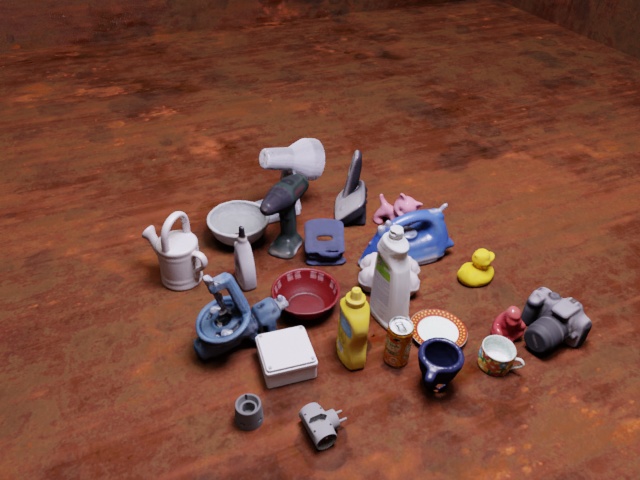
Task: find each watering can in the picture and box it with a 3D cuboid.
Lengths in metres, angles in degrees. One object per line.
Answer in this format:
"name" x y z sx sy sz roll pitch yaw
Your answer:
"watering can" -0.347 0.018 1.367 0.172 0.194 0.101 5 38 4

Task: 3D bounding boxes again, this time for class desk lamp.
"desk lamp" -0.092 -0.174 1.610 0.204 0.214 0.117 -20 43 -25

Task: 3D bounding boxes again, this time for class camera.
"camera" 0.507 0.180 1.272 0.137 0.101 0.142 -24 45 -29

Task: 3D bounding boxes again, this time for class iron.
"iron" 0.219 -0.014 1.477 0.259 0.141 0.118 -13 40 -19

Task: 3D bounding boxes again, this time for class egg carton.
"egg carton" 0.170 0.086 1.404 0.150 0.069 0.107 6 38 5

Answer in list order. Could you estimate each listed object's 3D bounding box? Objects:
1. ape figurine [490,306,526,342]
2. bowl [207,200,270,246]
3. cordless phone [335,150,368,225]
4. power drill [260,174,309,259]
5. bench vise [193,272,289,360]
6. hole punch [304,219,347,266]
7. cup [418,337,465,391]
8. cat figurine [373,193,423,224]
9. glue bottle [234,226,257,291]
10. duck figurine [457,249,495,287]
"ape figurine" 0.419 0.185 1.268 0.078 0.092 0.076 1 38 -1
"bowl" -0.217 -0.032 1.535 0.167 0.075 0.167 1 38 -1
"cordless phone" 0.091 -0.147 1.606 0.094 0.185 0.147 1 38 -1
"power drill" -0.091 -0.061 1.468 0.075 0.208 0.230 13 39 14
"bench vise" -0.175 0.136 1.201 0.208 0.220 0.121 -30 48 -34
"hole punch" 0.014 0.005 1.484 0.108 0.091 0.101 -1 38 -4
"cup" 0.234 0.267 1.152 0.091 0.095 0.118 19 41 21
"cat figurine" 0.216 -0.089 1.593 0.127 0.118 0.067 24 43 26
"glue bottle" -0.183 0.037 1.367 0.037 0.173 0.078 -18 42 -23
"duck figurine" 0.394 0.063 1.431 0.105 0.086 0.077 -19 42 -24
